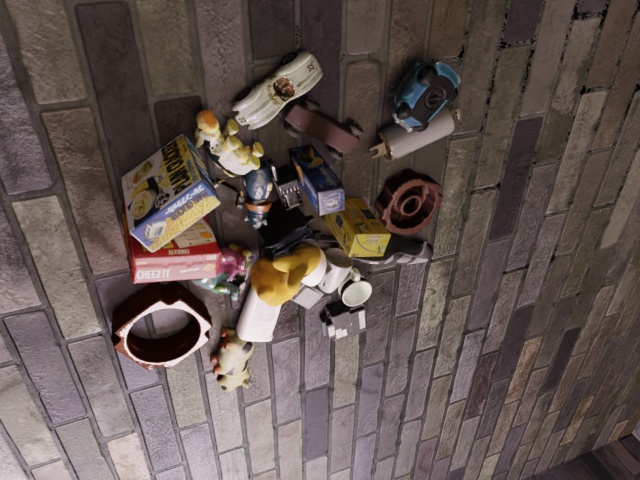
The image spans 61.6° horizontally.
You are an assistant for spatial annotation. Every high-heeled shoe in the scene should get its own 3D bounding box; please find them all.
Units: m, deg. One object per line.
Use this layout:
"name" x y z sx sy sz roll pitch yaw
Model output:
"high-heeled shoe" 0.195 0.038 1.484 0.249 0.086 0.145 -6 159 -1

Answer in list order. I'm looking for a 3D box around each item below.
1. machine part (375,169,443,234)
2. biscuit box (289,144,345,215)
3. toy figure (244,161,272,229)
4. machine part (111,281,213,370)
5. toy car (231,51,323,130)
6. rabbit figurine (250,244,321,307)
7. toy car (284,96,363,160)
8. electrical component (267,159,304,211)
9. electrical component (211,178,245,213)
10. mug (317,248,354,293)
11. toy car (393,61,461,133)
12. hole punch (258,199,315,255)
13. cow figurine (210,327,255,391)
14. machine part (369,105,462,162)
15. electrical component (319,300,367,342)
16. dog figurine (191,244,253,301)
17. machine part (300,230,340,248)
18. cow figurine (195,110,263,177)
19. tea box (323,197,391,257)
"machine part" 0.229 -0.097 1.389 0.179 0.056 0.179 -14 130 -17
"biscuit box" -0.008 -0.132 1.147 0.059 0.203 0.062 -15 128 -14
"toy figure" -0.136 -0.098 1.201 0.058 0.064 0.154 -22 129 -35
"machine part" -0.381 0.205 1.295 0.201 0.087 0.200 -35 131 3
"toy car" -0.087 -0.300 1.082 0.202 0.056 0.073 -37 132 3
"rabbit figurine" -0.075 0.067 1.246 0.173 0.162 0.122 -34 87 1
"toy car" 0.007 -0.245 1.172 0.202 0.053 0.089 19 124 -39
"electrical component" -0.080 -0.133 1.200 0.048 0.075 0.119 -21 128 -9
"electrical component" -0.215 -0.099 1.176 0.078 0.045 0.102 -46 130 9
"mug" 0.029 0.091 1.402 0.109 0.081 0.107 -47 162 -53
"toy car" 0.221 -0.323 1.184 0.109 0.103 0.161 23 115 -38
"hole punch" -0.080 -0.023 1.259 0.142 0.116 0.092 -30 139 -2
"cow figurine" -0.231 0.333 1.469 0.127 0.086 0.194 10 118 -25
"machine part" 0.224 -0.252 1.256 0.243 0.079 0.079 -26 131 -6
"electrical component" 0.066 0.230 1.551 0.134 0.058 0.114 -17 128 -14
"dog figurine" -0.273 0.049 1.225 0.219 0.191 0.108 17 99 -2
"machine part" -0.003 -0.004 1.340 0.139 0.084 0.039 9 78 -42
"cow figurine" -0.203 -0.195 1.095 0.098 0.068 0.167 -22 137 31
"tea box" 0.085 -0.034 1.288 0.098 0.170 0.068 -2 124 -27
